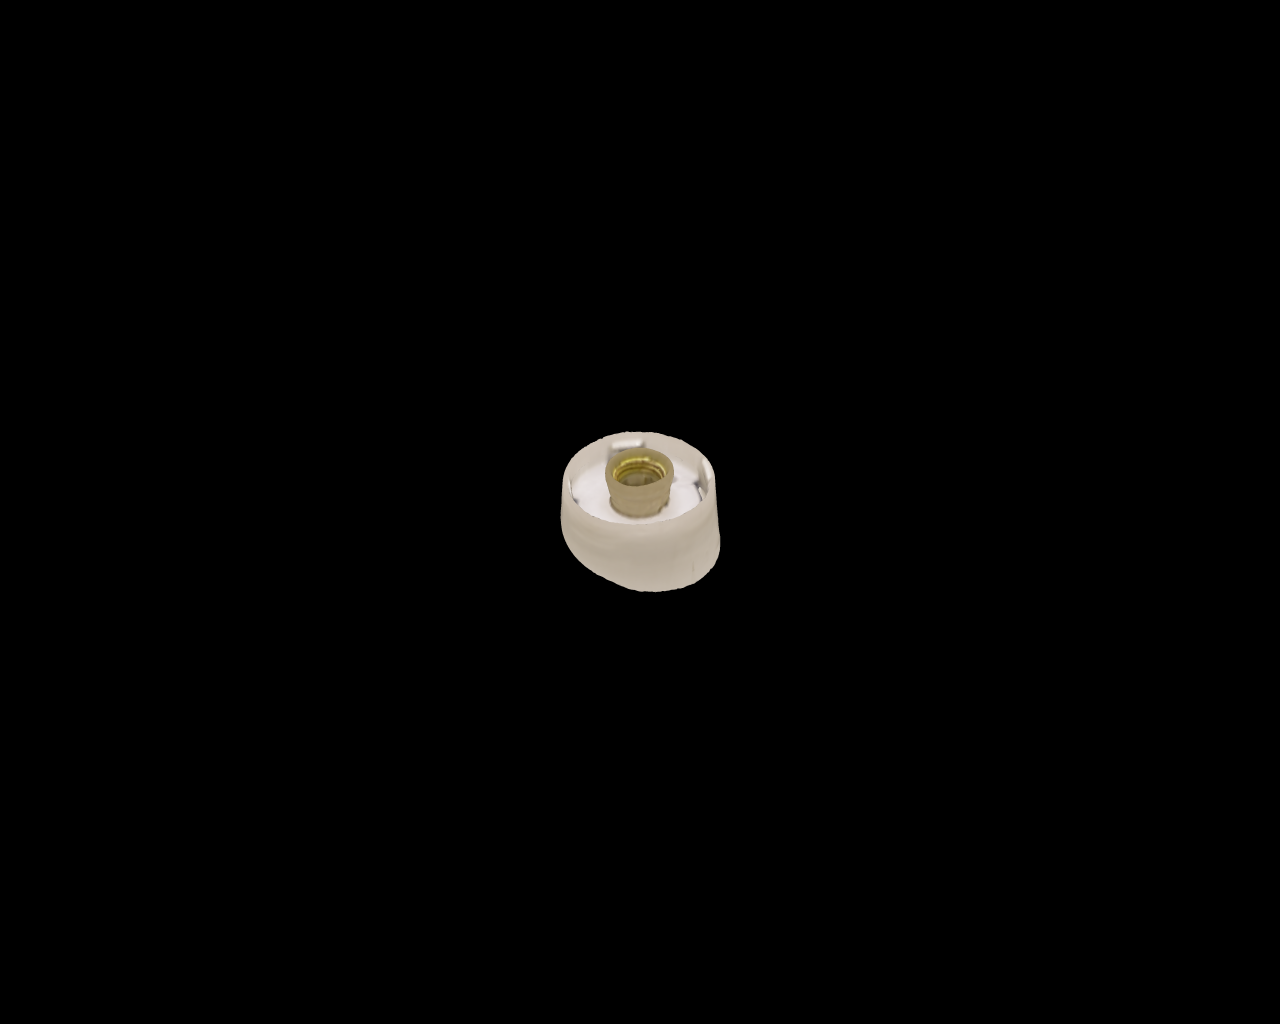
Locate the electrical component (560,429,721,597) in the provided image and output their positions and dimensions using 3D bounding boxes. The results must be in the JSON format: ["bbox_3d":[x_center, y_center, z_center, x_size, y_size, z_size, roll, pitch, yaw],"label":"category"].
[{"bbox_3d":[0.001,-0.003,0.650,0.099,0.064,0.099,0,40,0],"label":"electrical component"}]
